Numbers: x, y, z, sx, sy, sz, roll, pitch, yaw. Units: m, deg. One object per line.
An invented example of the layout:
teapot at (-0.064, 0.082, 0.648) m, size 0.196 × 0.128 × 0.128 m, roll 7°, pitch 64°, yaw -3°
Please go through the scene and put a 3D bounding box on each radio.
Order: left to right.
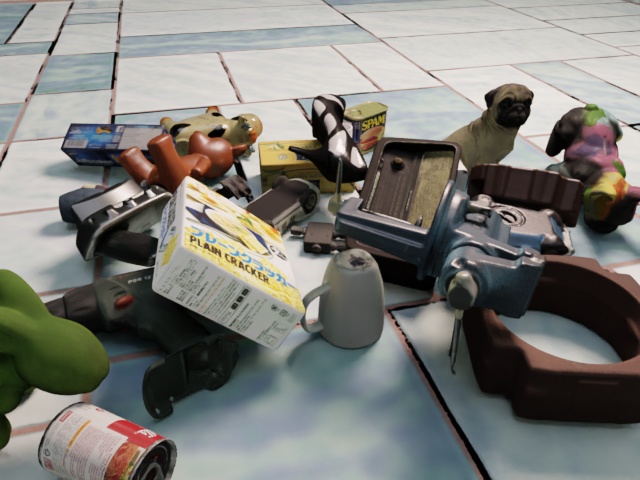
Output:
radio at (0.123, -0.047, 0.785) m, size 0.131 × 0.073 × 0.229 m, roll 10°, pitch 55°, yaw 15°

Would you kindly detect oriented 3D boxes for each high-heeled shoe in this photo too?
high-heeled shoe at (0.046, -0.181, 0.922) m, size 0.145 × 0.086 × 0.249 m, roll 18°, pitch 44°, yaw 14°

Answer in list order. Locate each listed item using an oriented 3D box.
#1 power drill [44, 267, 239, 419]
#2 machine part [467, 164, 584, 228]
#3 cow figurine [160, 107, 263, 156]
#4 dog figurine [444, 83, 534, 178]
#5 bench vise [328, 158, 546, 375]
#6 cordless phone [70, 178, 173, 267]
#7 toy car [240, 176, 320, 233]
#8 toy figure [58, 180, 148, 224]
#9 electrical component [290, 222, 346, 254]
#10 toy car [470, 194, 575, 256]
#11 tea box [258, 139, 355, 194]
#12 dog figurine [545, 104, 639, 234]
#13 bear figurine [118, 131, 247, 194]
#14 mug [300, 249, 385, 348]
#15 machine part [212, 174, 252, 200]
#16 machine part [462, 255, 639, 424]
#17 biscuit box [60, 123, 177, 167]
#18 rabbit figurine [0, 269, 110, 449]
power drill at (-0.206, 0.108, 0.619) m, size 0.232 × 0.085 × 0.208 m, roll -20°, pitch 32°, yaw -32°
machine part at (0.310, -0.066, 0.821) m, size 0.179 × 0.056 × 0.179 m, roll 15°, pitch -3°, yaw 1°
cow figurine at (-0.208, -0.212, 1.073) m, size 0.195 × 0.085 × 0.127 m, roll -16°, pitch 39°, yaw -19°
dog figurine at (0.278, -0.194, 0.963) m, size 0.172 × 0.190 × 0.121 m, roll 6°, pitch 34°, yaw 10°
bench vise at (0.114, 0.003, 0.593) m, size 0.241 × 0.128 × 0.224 m, roll 19°, pitch 37°, yaw 15°
cordless phone at (-0.246, -0.019, 0.757) m, size 0.184 × 0.088 × 0.146 m, roll 13°, pitch 35°, yaw 35°
toy car at (-0.075, -0.043, 0.855) m, size 0.074 × 0.056 × 0.202 m, roll 26°, pitch 43°, yaw 24°
toy figure at (-0.336, -0.061, 0.867) m, size 0.154 × 0.064 × 0.058 m, roll -8°, pitch 29°, yaw -12°
electrical component at (-0.002, -0.002, 0.824) m, size 0.094 × 0.021 × 0.063 m, roll 6°, pitch 35°, yaw 6°
toy car at (0.255, 0.008, 0.741) m, size 0.162 × 0.102 × 0.109 m, roll 10°, pitch 38°, yaw 7°
tea box at (-0.025, -0.134, 0.976) m, size 0.170 × 0.068 × 0.098 m, roll -4°, pitch 35°, yaw -9°
dog figurine at (0.461, -0.118, 0.877) m, size 0.108 × 0.191 × 0.219 m, roll 6°, pitch 19°, yaw -3°
bear figurine at (-0.228, -0.146, 0.940) m, size 0.120 × 0.131 × 0.196 m, roll -10°, pitch 30°, yaw 37°
mug at (0.027, 0.067, 0.648) m, size 0.109 × 0.107 × 0.081 m, roll -8°, pitch 34°, yaw -16°
machine part at (-0.164, -0.067, 0.855) m, size 0.084 × 0.039 × 0.139 m, roll -25°, pitch 5°, yaw -41°
machine part at (0.274, 0.106, 0.615) m, size 0.201 × 0.087 × 0.201 m, roll 2°, pitch 36°, yaw 2°
biscuit box at (-0.376, -0.175, 1.003) m, size 0.203 × 0.062 × 0.059 m, roll 4°, pitch 67°, yaw 14°
rabbit figurine at (-0.291, 0.108, 0.521) m, size 0.170 × 0.158 × 0.121 m, roll -11°, pitch 25°, yaw 9°
